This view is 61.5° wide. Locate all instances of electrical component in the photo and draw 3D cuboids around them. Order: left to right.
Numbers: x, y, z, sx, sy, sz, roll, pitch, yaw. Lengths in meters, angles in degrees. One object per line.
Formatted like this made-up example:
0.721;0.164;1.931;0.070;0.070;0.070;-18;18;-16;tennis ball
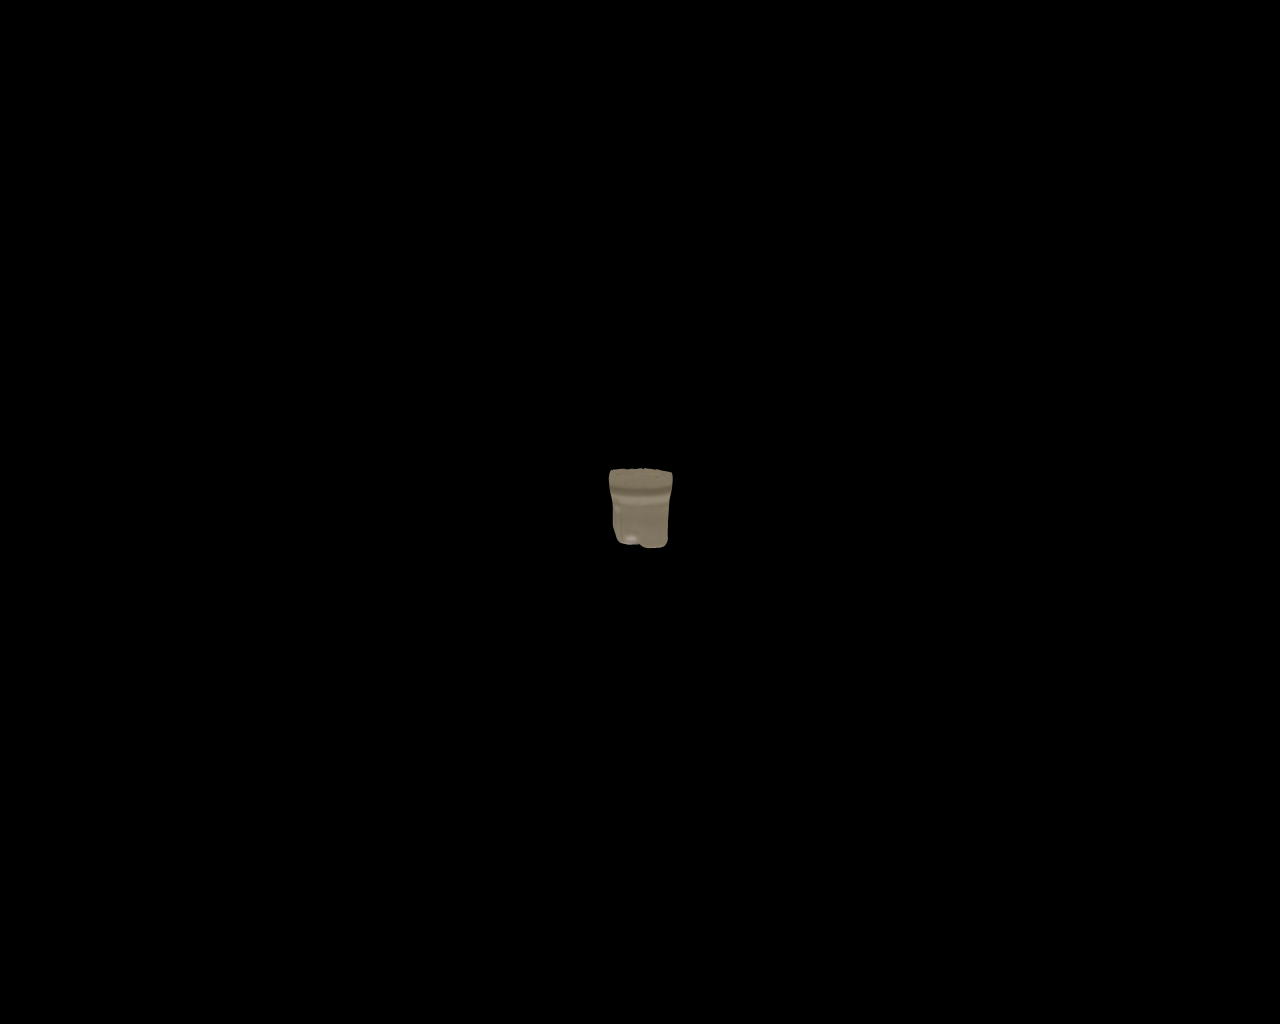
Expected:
0.001;-0.003;0.650;0.040;0.046;0.040;0;9;0;electrical component
